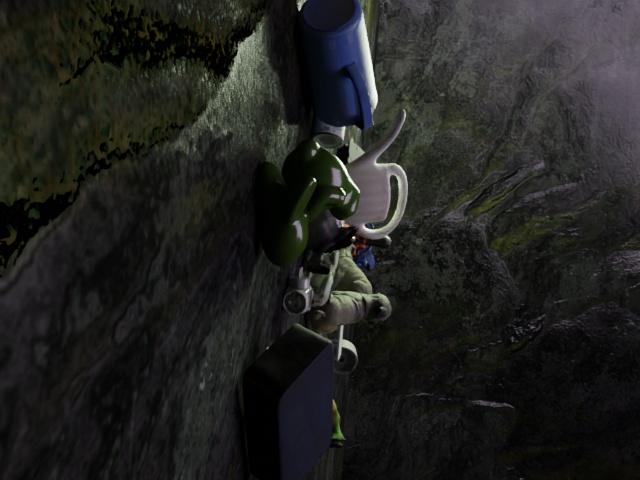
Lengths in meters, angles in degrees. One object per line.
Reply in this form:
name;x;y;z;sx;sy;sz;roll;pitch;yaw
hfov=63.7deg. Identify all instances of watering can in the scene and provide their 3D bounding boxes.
watering can;0.113;-0.155;1.296;0.106;0.224;0.341;-113;-160;-63

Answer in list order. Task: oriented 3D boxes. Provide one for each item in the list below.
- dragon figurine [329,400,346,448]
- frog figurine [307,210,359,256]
dragon figurine;-0.007;0.339;1.176;0.402;0.122;0.248;99;-8;-63
frog figurine;0.003;-0.054;1.077;0.161;0.122;0.136;60;6;18
